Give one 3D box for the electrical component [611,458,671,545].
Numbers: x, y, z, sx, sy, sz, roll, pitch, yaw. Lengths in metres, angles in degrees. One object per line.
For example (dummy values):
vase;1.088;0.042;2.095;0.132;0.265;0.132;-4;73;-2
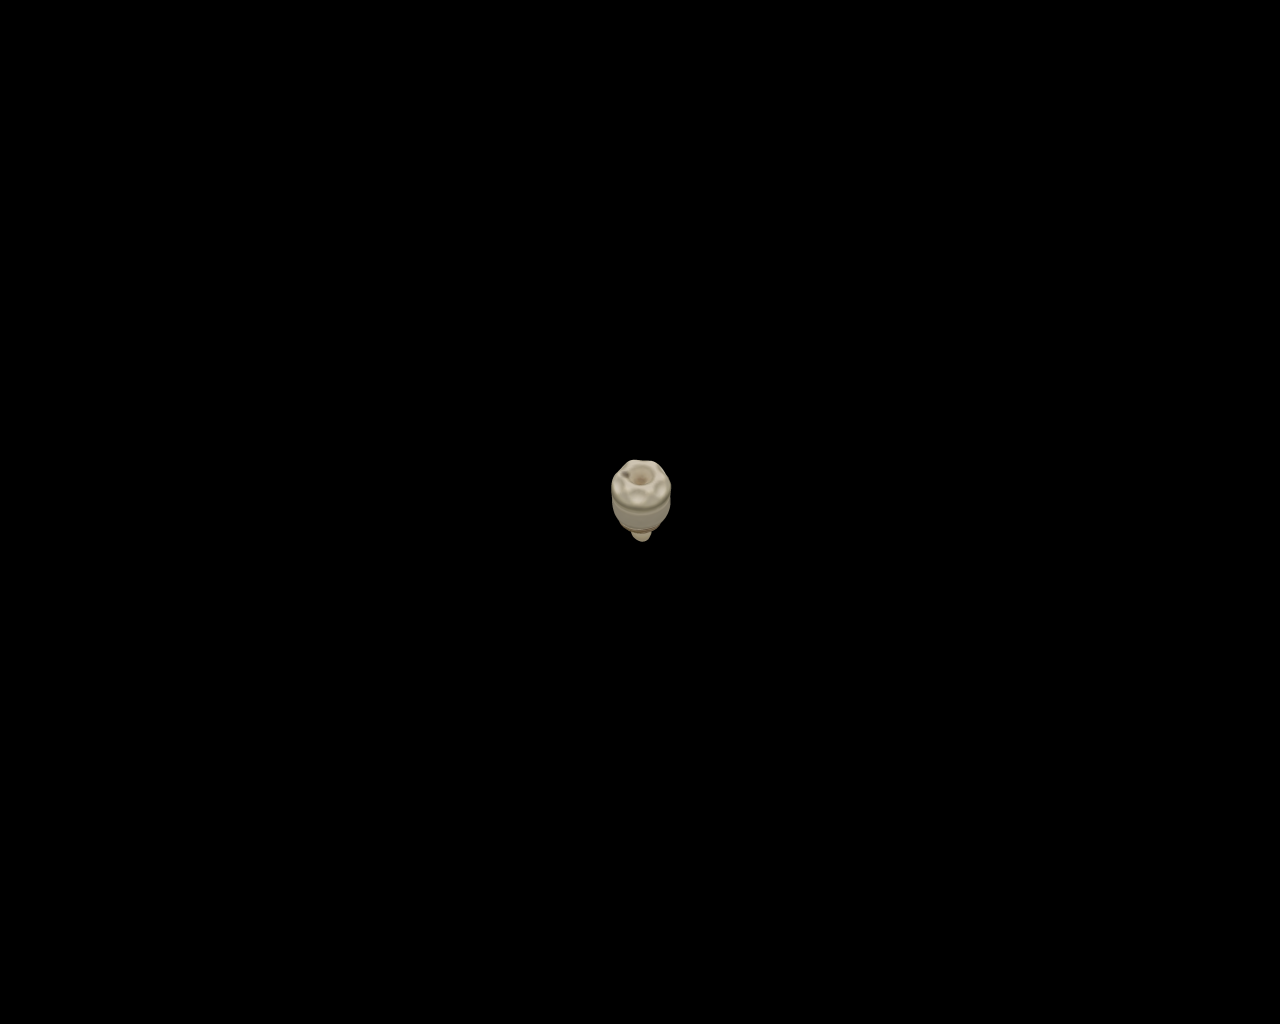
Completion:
electrical component;0.001;-0.003;0.650;0.035;0.035;0.061;0;-39;0
